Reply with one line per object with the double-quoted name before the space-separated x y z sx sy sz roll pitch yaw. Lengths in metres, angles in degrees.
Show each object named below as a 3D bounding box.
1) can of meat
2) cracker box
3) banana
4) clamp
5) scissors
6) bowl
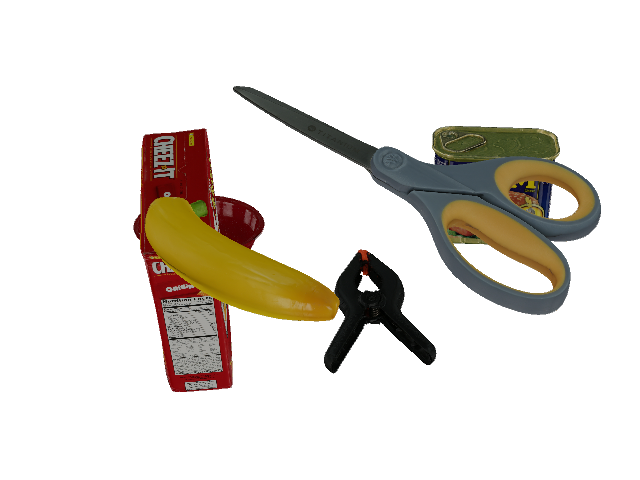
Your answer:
"can of meat" 0.142 -0.045 0.885 0.102 0.084 0.057 2 31 5
"cracker box" -0.133 0.023 1.060 0.072 0.164 0.214 -6 -43 -4
"banana" -0.065 0.006 0.683 0.069 0.037 0.198 -13 28 -28
"clamp" 0.068 0.080 1.195 0.120 0.171 0.039 6 -43 -1
"scissors" 0.055 -0.041 0.535 0.096 0.016 0.202 -33 60 -25
"bowl" -0.151 0.002 1.332 0.162 0.055 0.162 1 28 -1
